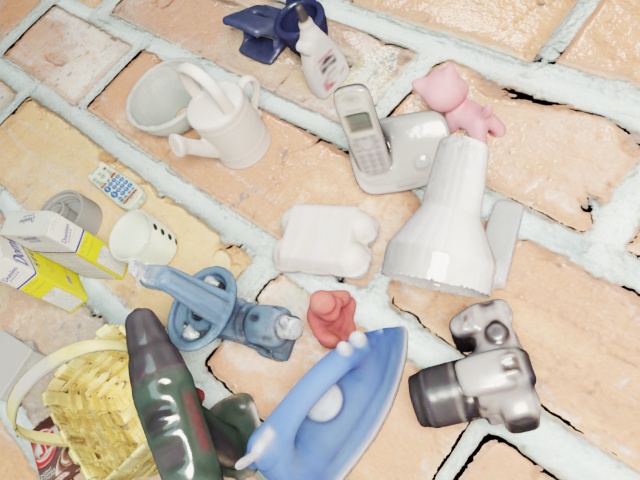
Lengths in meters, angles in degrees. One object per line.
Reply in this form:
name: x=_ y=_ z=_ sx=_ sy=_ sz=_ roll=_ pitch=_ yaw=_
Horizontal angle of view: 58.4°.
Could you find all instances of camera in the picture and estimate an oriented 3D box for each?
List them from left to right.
camera: x=0.167 y=0.150 z=0.651 sx=0.136 sy=0.101 sz=0.143 roll=-17 pitch=58 yaw=12

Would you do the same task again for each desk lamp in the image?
desk lamp: x=0.161 y=-0.009 z=0.672 sx=0.117 sy=0.214 sz=0.203 roll=10 pitch=67 yaw=25

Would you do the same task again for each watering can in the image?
watering can: x=-0.164 y=-0.199 z=0.912 sx=0.100 sy=0.194 sz=0.173 roll=10 pitch=67 yaw=26

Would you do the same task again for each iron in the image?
iron: x=0.007 y=0.182 z=0.671 sx=0.118 sy=0.142 sz=0.258 roll=33 pitch=78 yaw=32

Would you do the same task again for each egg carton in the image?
egg carton: x=0.007 y=0.003 z=0.811 sx=0.150 sy=0.070 sz=0.107 roll=3 pitch=64 yaw=23

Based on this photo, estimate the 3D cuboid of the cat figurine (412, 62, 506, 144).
cat figurine: x=0.197 y=-0.198 z=0.818 sx=0.067 sy=0.118 sz=0.127 roll=-46 pitch=57 yaw=-7

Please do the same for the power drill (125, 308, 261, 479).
power drill: x=-0.145 y=0.207 z=0.675 sx=0.075 sy=0.209 sz=0.229 roll=-29 pitch=56 yaw=4

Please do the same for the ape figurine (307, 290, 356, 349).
ape figurine: x=0.012 y=0.095 z=0.746 sx=0.076 sy=0.092 sz=0.078 roll=32 pitch=78 yaw=32

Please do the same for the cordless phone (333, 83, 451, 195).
cordless phone: x=0.101 y=-0.149 z=0.788 sx=0.147 sy=0.185 sz=0.094 roll=-12 pitch=59 yaw=15

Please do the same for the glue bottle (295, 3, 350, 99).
glue bottle: x=-0.006 y=-0.310 z=0.924 sx=0.037 sy=0.173 sz=0.078 roll=33 pitch=78 yaw=32

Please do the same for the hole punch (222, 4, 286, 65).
hole punch: x=-0.110 y=-0.399 z=1.062 sx=0.108 sy=0.091 sz=0.101 roll=31 pitch=77 yaw=32

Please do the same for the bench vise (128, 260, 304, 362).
bench vise: x=-0.128 y=0.076 z=0.733 sx=0.207 sy=0.220 sz=0.121 roll=-9 pitch=60 yaw=16

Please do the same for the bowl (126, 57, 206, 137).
bowl: x=-0.265 y=-0.249 z=1.050 sx=0.167 sy=0.075 sz=0.167 roll=-9 pitch=60 yaw=16

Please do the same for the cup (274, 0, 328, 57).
cup: x=-0.027 y=-0.367 z=1.011 sx=0.091 sy=0.095 sz=0.117 roll=-26 pitch=57 yaw=7
